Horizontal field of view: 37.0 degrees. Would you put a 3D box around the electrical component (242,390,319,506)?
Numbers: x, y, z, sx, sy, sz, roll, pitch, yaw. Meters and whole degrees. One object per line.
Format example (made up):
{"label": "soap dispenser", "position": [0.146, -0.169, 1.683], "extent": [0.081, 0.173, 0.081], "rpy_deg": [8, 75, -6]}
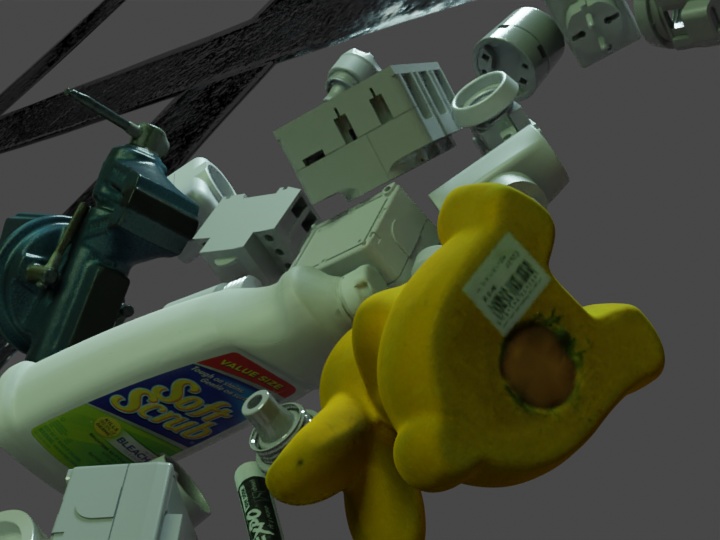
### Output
{"label": "electrical component", "position": [-0.038, 0.090, 0.568], "extent": [0.048, 0.062, 0.048], "rpy_deg": [-29, 27, 17]}

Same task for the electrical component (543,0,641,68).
{"label": "electrical component", "position": [0.163, -0.177, 0.756], "extent": [0.047, 0.065, 0.076], "rpy_deg": [-26, 28, 21]}

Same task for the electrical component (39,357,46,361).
{"label": "electrical component", "position": [-0.221, 0.097, 0.790], "extent": [0.066, 0.055, 0.048], "rpy_deg": [-42, 27, -11]}

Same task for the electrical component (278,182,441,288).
{"label": "electrical component", "position": [0.000, 0.000, 0.680], "extent": [0.096, 0.061, 0.061], "rpy_deg": [-25, 27, 41]}

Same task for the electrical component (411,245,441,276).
{"label": "electrical component", "position": [0.045, 0.015, 0.615], "extent": [0.040, 0.040, 0.046], "rpy_deg": [-15, 39, 38]}

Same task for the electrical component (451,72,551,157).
{"label": "electrical component", "position": [0.093, -0.099, 0.725], "extent": [0.048, 0.055, 0.066], "rpy_deg": [-35, 26, 3]}

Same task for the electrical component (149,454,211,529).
{"label": "electrical component", "position": [-0.134, 0.140, 0.624], "extent": [0.077, 0.044, 0.079], "rpy_deg": [-39, 26, -4]}

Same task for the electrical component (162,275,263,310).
{"label": "electrical component", "position": [-0.097, 0.032, 0.757], "extent": [0.081, 0.043, 0.043], "rpy_deg": [-19, 31, 31]}

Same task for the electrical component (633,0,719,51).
{"label": "electrical component", "position": [0.216, -0.175, 0.698], "extent": [0.057, 0.058, 0.078], "rpy_deg": [-1, 44, 46]}

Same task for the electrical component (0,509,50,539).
{"label": "electrical component", "position": [-0.206, 0.196, 0.602], "extent": [0.108, 0.060, 0.108], "rpy_deg": [-29, 27, 16]}

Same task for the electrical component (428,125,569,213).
{"label": "electrical component", "position": [0.089, -0.043, 0.652], "extent": [0.077, 0.043, 0.079], "rpy_deg": [-35, 26, 5]}

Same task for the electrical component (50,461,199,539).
{"label": "electrical component", "position": [-0.113, 0.152, 0.542], "extent": [0.061, 0.096, 0.061], "rpy_deg": [-4, 31, 2]}

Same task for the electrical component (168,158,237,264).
{"label": "electrical component", "position": [-0.143, -0.056, 0.945], "extent": [0.059, 0.053, 0.095], "rpy_deg": [-32, 26, 9]}

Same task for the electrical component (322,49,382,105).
{"label": "electrical component", "position": [-0.011, -0.168, 0.979], "extent": [0.043, 0.043, 0.062], "rpy_deg": [-4, 43, 48]}

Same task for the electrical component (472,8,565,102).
{"label": "electrical component", "position": [0.119, -0.161, 0.798], "extent": [0.055, 0.055, 0.047], "rpy_deg": [0, 41, 51]}

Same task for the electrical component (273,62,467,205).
{"label": "electrical component", "position": [0.015, -0.093, 0.739], "extent": [0.089, 0.061, 0.150], "rpy_deg": [-27, 3, 19]}
